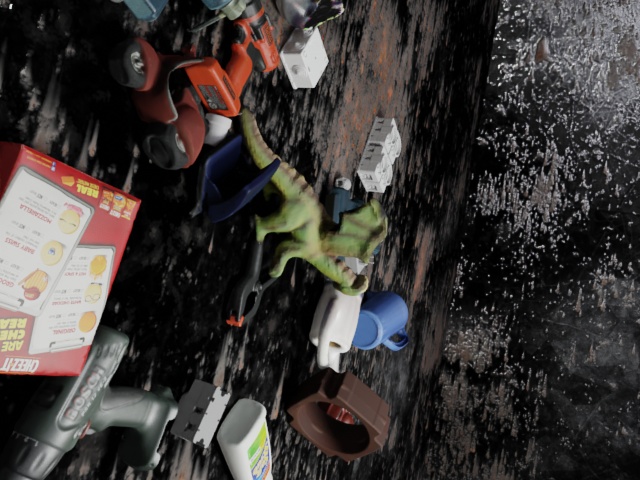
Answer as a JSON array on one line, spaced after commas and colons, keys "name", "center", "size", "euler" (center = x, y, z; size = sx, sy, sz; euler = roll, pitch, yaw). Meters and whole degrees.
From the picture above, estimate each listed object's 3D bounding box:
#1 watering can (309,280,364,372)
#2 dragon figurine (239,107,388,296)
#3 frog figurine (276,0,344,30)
[{"name": "watering can", "center": [0.039, 0.217, 1.276], "size": [0.341, 0.104, 0.228], "euler": [78, 27, -65]}, {"name": "dragon figurine", "center": [0.003, -0.046, 0.922], "size": [0.125, 0.242, 0.401], "euler": [-66, 151, -49]}, {"name": "frog figurine", "center": [-0.036, -0.471, 0.935], "size": [0.139, 0.121, 0.160], "euler": [-25, 85, -50]}]
